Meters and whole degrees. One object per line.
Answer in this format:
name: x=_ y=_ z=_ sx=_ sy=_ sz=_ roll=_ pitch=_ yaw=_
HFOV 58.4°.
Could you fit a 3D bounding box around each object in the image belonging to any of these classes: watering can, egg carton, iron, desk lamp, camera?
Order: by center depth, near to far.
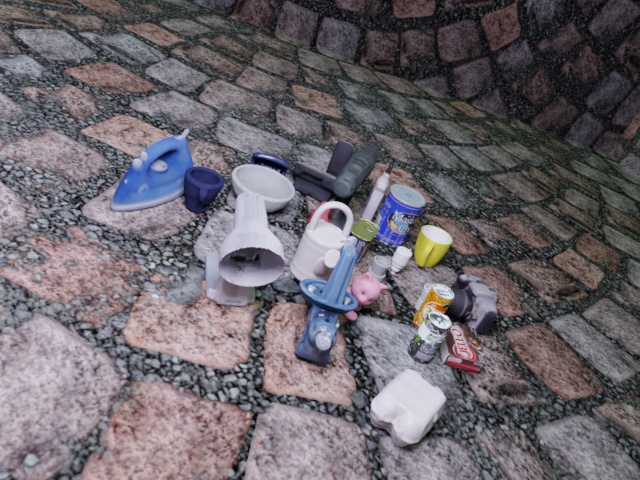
egg carton: x=0.159 y=0.301 z=1.031 sx=0.107 sy=0.069 sz=0.151 roll=36 pitch=33 yaw=19
desk lamp: x=-0.150 y=0.027 z=1.097 sx=0.118 sy=0.213 sz=0.203 roll=10 pitch=33 yaw=-22
watering can: x=0.014 y=0.005 z=1.264 sx=0.101 sy=0.194 sz=0.172 roll=-1 pitch=39 yaw=-35
iron: x=-0.378 y=-0.166 z=1.309 sx=0.118 sy=0.141 sz=0.259 roll=28 pitch=31 yaw=7
camera: x=0.346 y=0.138 z=1.381 sx=0.137 sy=0.101 sz=0.143 roll=13 pitch=32 yaw=-18

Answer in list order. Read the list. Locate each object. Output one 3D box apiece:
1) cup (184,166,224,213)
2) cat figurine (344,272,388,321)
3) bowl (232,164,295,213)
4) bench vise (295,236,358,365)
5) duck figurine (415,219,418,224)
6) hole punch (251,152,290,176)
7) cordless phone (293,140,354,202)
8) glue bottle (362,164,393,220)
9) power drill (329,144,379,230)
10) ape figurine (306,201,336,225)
cup: x=-0.277 y=-0.103 z=1.328 sx=0.092 sy=0.095 sz=0.117 roll=12 pitch=32 yaw=-19
cat figurine: x=0.074 y=0.104 z=1.228 sx=0.127 sy=0.117 sz=0.067 roll=27 pitch=31 yaw=4
bowl: x=-0.152 y=-0.120 z=1.459 sx=0.168 sy=0.074 sz=0.167 roll=18 pitch=31 yaw=-11
bench vise: x=0.032 y=0.115 z=1.082 sx=0.122 sy=0.219 sz=0.207 roll=10 pitch=33 yaw=-23
duck figurine: x=0.251 y=-0.095 z=1.689 sx=0.104 sy=0.086 sz=0.078 roll=37 pitch=33 yaw=21
hole punch: x=-0.143 y=-0.210 z=1.589 sx=0.109 sy=0.091 sz=0.101 roll=17 pitch=31 yaw=-12
cordless phone: x=0.009 y=-0.212 z=1.605 sx=0.147 sy=0.185 sz=0.094 roll=22 pitch=31 yaw=-3
glue bottle: x=0.166 y=-0.139 z=1.613 sx=0.037 sy=0.173 sz=0.078 roll=23 pitch=31 yaw=-2
power drill: x=0.076 y=-0.136 z=1.512 sx=0.075 sy=0.208 sz=0.230 roll=28 pitch=31 yaw=7
ape figurine: x=0.005 y=-0.056 z=1.453 sx=0.077 sy=0.092 sz=0.076 roll=41 pitch=35 yaw=27
